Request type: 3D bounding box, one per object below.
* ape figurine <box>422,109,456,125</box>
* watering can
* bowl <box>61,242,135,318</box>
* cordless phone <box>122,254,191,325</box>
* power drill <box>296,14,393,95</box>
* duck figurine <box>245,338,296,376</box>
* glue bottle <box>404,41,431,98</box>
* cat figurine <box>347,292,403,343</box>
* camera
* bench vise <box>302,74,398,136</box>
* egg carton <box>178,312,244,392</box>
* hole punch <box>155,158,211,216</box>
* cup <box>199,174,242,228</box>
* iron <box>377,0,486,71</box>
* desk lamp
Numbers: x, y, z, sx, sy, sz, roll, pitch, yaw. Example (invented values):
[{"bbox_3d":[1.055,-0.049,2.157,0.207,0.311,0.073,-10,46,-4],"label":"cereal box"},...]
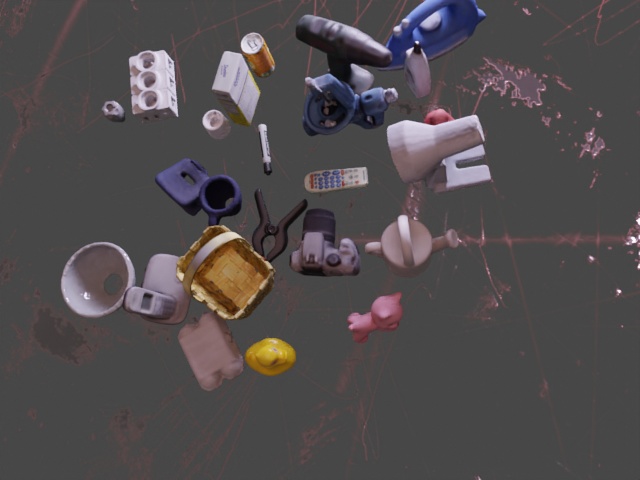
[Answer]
[{"bbox_3d":[0.251,-0.247,1.218,0.077,0.092,0.076,-4,77,8],"label":"ape figurine"},{"bbox_3d":[0.177,0.006,1.119,0.173,0.194,0.101,-27,75,2],"label":"watering can"},{"bbox_3d":[-0.475,0.093,1.263,0.167,0.075,0.167,-2,77,8],"label":"bowl"},{"bbox_3d":[-0.338,0.096,1.183,0.094,0.185,0.147,3,78,10],"label":"cordless phone"},{"bbox_3d":[0.059,-0.385,1.218,0.229,0.208,0.076,31,84,14],"label":"power drill"},{"bbox_3d":[-0.107,0.238,1.167,0.104,0.086,0.077,0,77,9],"label":"duck figurine"},{"bbox_3d":[0.205,-0.370,1.210,0.037,0.173,0.078,-29,74,2],"label":"glue bottle"},{"bbox_3d":[0.113,0.154,1.135,0.128,0.118,0.067,-25,75,3],"label":"cat figurine"},{"bbox_3d":[0.011,0.004,1.194,0.143,0.101,0.137,1,78,9],"label":"camera"},{"bbox_3d":[0.049,-0.303,1.195,0.207,0.220,0.121,-28,75,2],"label":"bench vise"},{"bbox_3d":[-0.226,0.231,1.196,0.107,0.069,0.150,-32,75,1],"label":"egg carton"},{"bbox_3d":[-0.295,-0.126,1.276,0.108,0.091,0.101,42,87,15],"label":"hole punch"},{"bbox_3d":[-0.209,-0.073,1.248,0.091,0.095,0.118,10,79,11],"label":"cup"},{"bbox_3d":[0.231,-0.473,1.246,0.258,0.141,0.118,-33,74,1],"label":"iron"},{"bbox_3d":[0.240,-0.174,1.140,0.203,0.214,0.118,-12,76,6],"label":"desk lamp"}]
